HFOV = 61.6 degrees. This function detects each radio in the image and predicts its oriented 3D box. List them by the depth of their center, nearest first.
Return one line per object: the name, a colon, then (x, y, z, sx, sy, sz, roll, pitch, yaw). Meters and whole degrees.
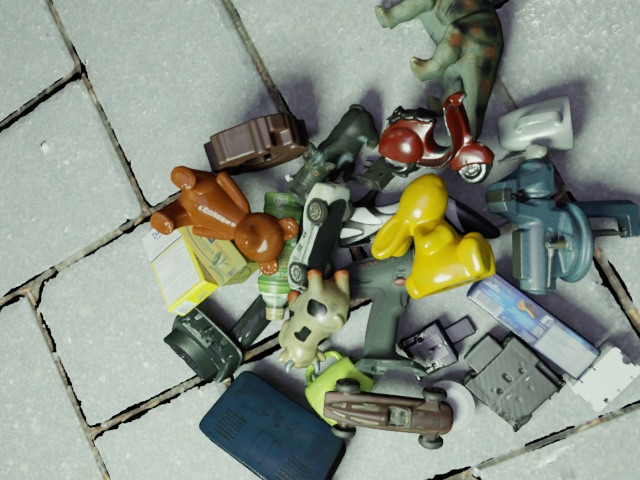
radio: (-0.076, 0.332, 0.905, 0.230, 0.073, 0.131, 28, 66, 20)

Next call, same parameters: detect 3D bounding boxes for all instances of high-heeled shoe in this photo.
high-heeled shoe: (0.148, -0.011, 0.869, 0.249, 0.086, 0.145, 26, 88, 25)

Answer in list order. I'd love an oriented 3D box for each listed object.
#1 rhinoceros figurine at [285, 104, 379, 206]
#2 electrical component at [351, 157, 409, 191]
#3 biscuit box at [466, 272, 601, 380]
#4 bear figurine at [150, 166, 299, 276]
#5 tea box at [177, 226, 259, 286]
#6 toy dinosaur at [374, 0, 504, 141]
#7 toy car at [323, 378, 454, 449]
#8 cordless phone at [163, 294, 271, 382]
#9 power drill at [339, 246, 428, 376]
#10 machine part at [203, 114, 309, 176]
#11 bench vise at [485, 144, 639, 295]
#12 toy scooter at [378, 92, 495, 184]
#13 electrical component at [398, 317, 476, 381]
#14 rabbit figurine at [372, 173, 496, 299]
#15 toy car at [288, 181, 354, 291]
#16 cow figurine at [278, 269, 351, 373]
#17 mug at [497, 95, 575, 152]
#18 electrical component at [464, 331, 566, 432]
rhinoceros figurine: (0.022, -0.136, 0.895, 0.073, 0.112, 0.190, 42, 92, 9)
electrical component: (0.099, -0.108, 0.887, 0.094, 0.021, 0.063, 22, 60, 42)
biscuit box: (0.325, 0.124, 0.834, 0.203, 0.063, 0.059, 39, 100, 13)
bear figurine: (-0.144, -0.025, 0.849, 0.196, 0.132, 0.120, 37, 109, 11)
tea box: (-0.185, -0.003, 0.960, 0.068, 0.098, 0.170, -41, 78, 12)
toy dinosaur: (0.212, -0.335, 0.844, 0.192, 0.131, 0.404, -31, 89, 14)
toy car: (0.106, 0.268, 0.831, 0.202, 0.053, 0.089, 6, 95, 1)
cordless phone: (-0.176, 0.151, 0.977, 0.147, 0.088, 0.184, 41, 89, 14)
power drill: (0.131, 0.108, 0.851, 0.232, 0.086, 0.207, -7, 70, 24)
machine part: (-0.102, -0.155, 0.902, 0.179, 0.179, 0.056, -16, 89, 15)
bench vise: (0.373, -0.034, 0.799, 0.241, 0.129, 0.223, -2, 79, -5)
toy scooter: (0.167, -0.159, 0.796, 0.184, 0.075, 0.135, 15, 135, 30)
electrical component: (0.196, 0.170, 0.878, 0.119, 0.047, 0.075, -29, 83, 15)
rabbit figurine: (0.163, -0.008, 0.792, 0.162, 0.122, 0.173, -20, 81, 31)
toy car: (-0.002, -0.003, 0.884, 0.056, 0.073, 0.201, 40, 123, 38)
cow figurine: (-0.013, 0.139, 0.876, 0.085, 0.195, 0.127, 8, 59, -24)
mug: (0.325, -0.170, 0.817, 0.107, 0.109, 0.080, -7, 93, 28)
electrical component: (0.295, 0.212, 0.846, 0.134, 0.058, 0.115, 42, 98, 11)
